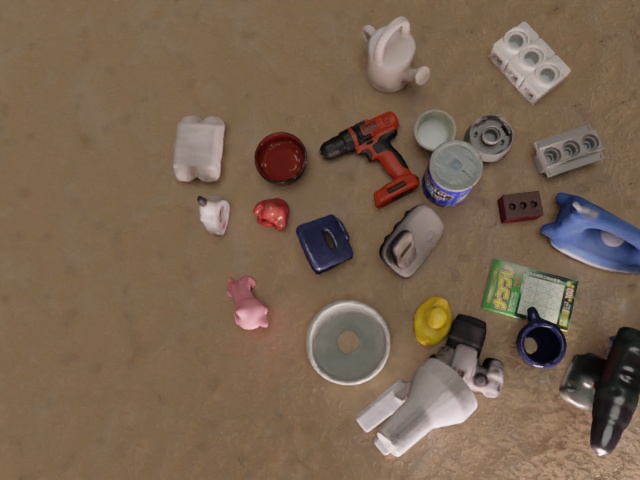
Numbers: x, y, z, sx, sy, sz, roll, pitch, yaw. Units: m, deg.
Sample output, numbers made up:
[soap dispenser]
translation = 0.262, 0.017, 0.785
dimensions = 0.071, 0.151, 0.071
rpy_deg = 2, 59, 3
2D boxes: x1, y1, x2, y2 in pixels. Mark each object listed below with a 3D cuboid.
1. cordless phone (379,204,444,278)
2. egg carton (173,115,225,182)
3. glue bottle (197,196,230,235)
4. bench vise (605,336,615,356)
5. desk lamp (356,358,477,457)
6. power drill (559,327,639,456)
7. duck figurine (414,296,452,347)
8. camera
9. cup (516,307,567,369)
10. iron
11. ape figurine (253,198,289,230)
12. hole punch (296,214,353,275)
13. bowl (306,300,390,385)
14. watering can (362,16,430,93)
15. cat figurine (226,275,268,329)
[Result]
[cordless phone]
translation = 0.184, -0.008, 1.129
dimensions = 0.094, 0.185, 0.148
rpy_deg = 35, 84, 9
[egg carton]
translation = -0.263, -0.198, 1.246
dimensions = 0.107, 0.069, 0.150
rpy_deg = 2, 80, 4
[glue bottle]
translation = -0.223, -0.061, 1.168
dimensions = 0.037, 0.173, 0.078
rpy_deg = 4, 80, 5
[bench vise]
translation = 0.649, 0.210, 1.046
dimensions = 0.207, 0.220, 0.121
rpy_deg = -24, 79, -1
[desk lamp]
translation = 0.174, 0.319, 1.059
dimensions = 0.203, 0.213, 0.118
rpy_deg = -40, 80, -4
[power drill]
translation = 0.519, 0.271, 1.049
dimensions = 0.075, 0.208, 0.230
rpy_deg = 25, 83, 8
[duck figurine]
translation = 0.229, 0.162, 1.147
dimensions = 0.077, 0.086, 0.105
rpy_deg = 21, 82, 7
[camera]
translation = 0.297, 0.224, 1.125
dimensions = 0.143, 0.101, 0.137
rpy_deg = 18, 82, 6
[cup]
translation = 0.420, 0.191, 1.126
dimensions = 0.091, 0.095, 0.118
rpy_deg = -13, 80, 1
[iron]
translation = 0.582, -0.008, 1.127
dimensions = 0.258, 0.141, 0.119
rpy_deg = 26, 83, 7
[ape figurine]
translation = -0.101, -0.058, 1.201
dimensions = 0.076, 0.092, 0.078
rpy_deg = -38, 80, -3
[hole punch]
translation = 0.011, 0.004, 1.185
dimensions = 0.101, 0.091, 0.108
rpy_deg = -26, 80, -1
[bowl]
translation = 0.057, 0.206, 1.156
dimensions = 0.167, 0.075, 0.167
rpy_deg = -1, 80, 3
[watering can]
translation = 0.155, -0.390, 1.191
dimensions = 0.172, 0.194, 0.101
rpy_deg = 23, 82, 7
[cat figurine]
translation = -0.151, 0.130, 1.159
dimensions = 0.067, 0.118, 0.128
rpy_deg = -29, 80, -2
